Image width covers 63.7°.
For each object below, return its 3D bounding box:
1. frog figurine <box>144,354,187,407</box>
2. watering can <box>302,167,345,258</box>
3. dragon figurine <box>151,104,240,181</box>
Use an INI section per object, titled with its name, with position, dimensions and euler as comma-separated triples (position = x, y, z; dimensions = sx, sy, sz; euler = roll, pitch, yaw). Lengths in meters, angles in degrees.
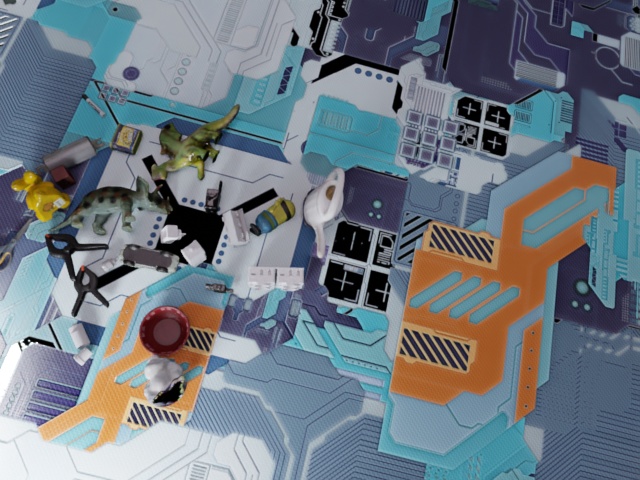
[frog figurine]
position = -0.504, 0.445, 1.640
dimensions = 0.161, 0.120, 0.138
euler = 31, 77, 41
[watering can]
position = 0.005, -0.091, 1.808
dimensions = 0.103, 0.222, 0.353
euler = 22, 71, -19
[dragon figurine]
position = -0.486, -0.373, 1.907
dimensions = 0.243, 0.120, 0.417
euler = 22, 69, 9
